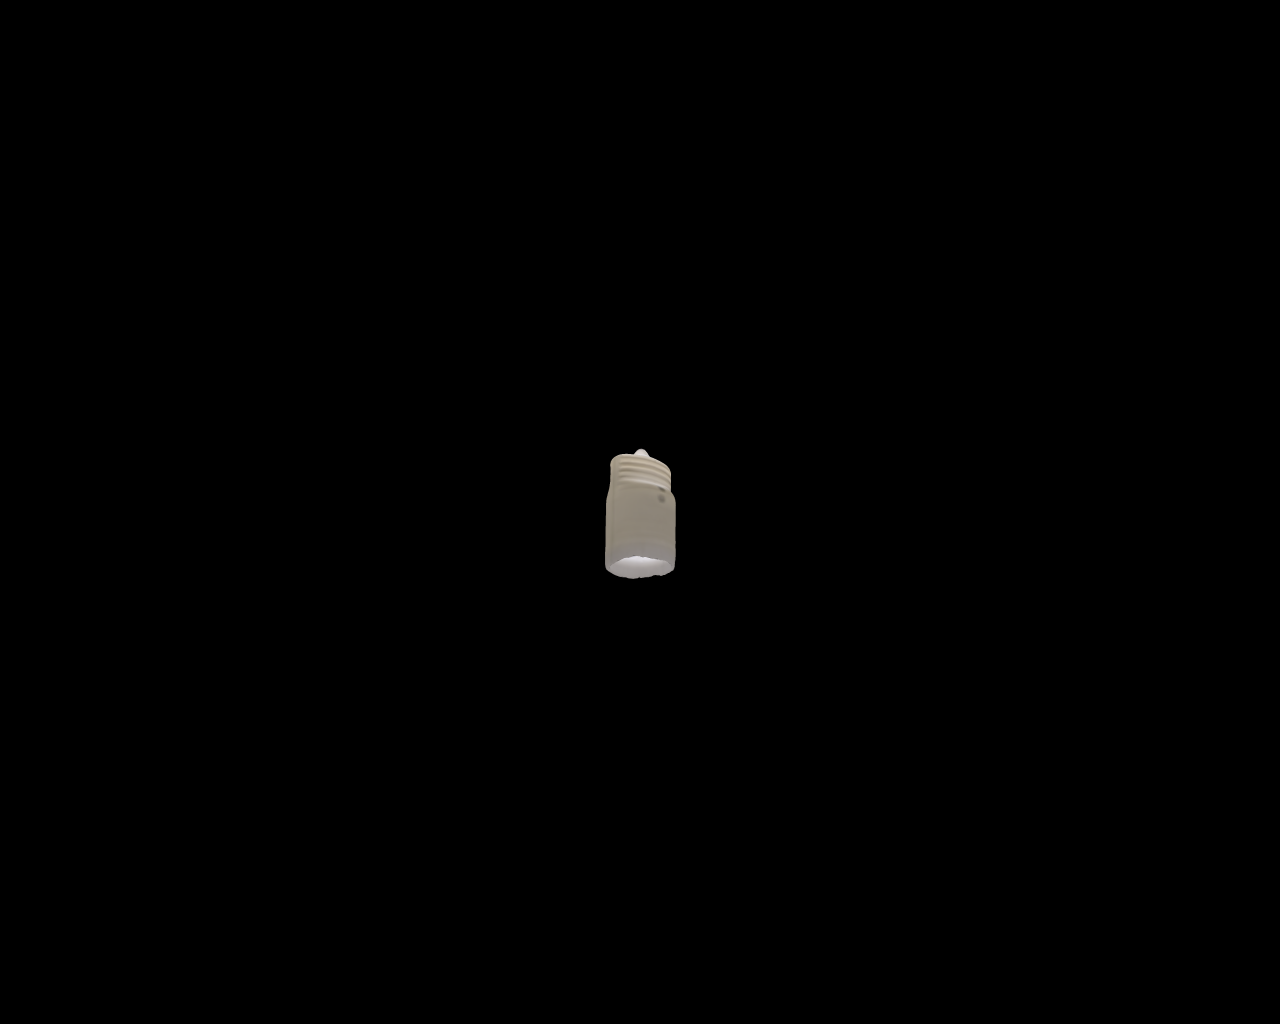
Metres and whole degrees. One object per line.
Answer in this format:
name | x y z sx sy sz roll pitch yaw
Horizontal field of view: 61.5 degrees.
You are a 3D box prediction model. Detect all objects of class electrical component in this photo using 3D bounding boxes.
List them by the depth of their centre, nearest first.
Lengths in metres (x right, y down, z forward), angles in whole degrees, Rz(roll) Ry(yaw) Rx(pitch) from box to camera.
electrical component | 0.001 -0.003 0.650 0.043 0.081 0.043 0 -22 0
